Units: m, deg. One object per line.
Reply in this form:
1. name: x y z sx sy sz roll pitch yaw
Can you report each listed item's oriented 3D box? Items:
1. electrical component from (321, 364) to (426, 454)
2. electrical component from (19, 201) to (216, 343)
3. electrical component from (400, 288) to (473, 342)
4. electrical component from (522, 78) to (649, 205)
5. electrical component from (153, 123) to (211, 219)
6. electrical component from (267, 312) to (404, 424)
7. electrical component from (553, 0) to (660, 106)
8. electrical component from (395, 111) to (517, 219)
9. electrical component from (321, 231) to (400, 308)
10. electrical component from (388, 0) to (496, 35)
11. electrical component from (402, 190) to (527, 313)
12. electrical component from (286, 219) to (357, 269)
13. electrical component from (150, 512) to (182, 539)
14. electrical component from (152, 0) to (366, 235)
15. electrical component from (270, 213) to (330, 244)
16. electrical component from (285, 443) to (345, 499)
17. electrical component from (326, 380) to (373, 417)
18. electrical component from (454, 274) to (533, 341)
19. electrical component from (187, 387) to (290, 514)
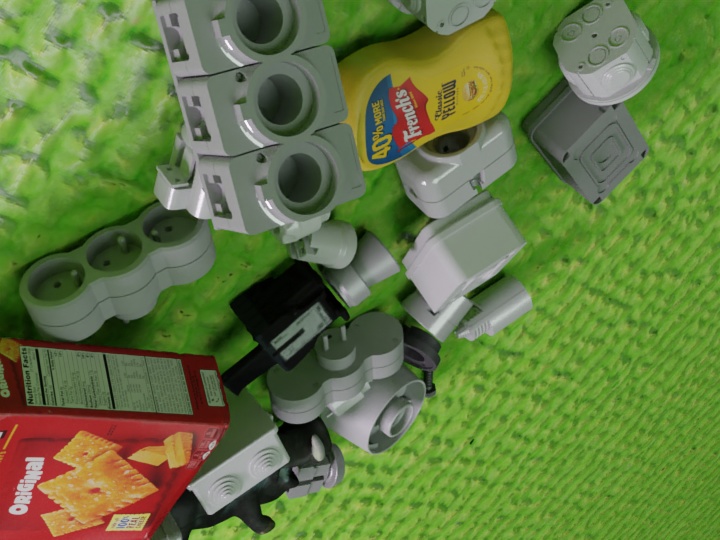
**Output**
1. electrical component: 0.018 0.136 1.089 0.099 0.064 0.099 -38 148 -30
2. electrical component: -0.166 0.011 0.767 0.138 0.052 0.073 -29 143 -18
3. electrical component: 0.074 0.033 1.024 0.047 0.055 0.055 -48 145 2
4. electrical component: 0.207 -0.121 0.986 0.078 0.057 0.113 -46 145 5
5. electrical component: -0.098 -0.075 0.740 0.078 0.058 0.057 -11 137 -37
6. electrical component: -0.022 0.078 0.979 0.138 0.052 0.073 -28 142 -20
7. electrical component: 0.206 -0.183 0.901 0.080 0.080 0.051 -47 140 6
8. electrical component: 0.079 -0.097 0.890 0.095 0.053 0.059 -37 145 -8
9. electrical component: 0.000 0.000 0.924 0.055 0.045 0.045 -39 145 -5
10. electrical component: 0.059 -0.209 0.754 0.080 0.051 0.080 -26 142 -22
11. electrical component: 0.089 -0.015 0.948 0.078 0.057 0.113 -31 171 -15
12. electrical component: -0.032 -0.023 0.875 0.046 0.040 0.040 7 122 -41
13. electrical component: -0.204 0.227 0.912 0.056 0.108 0.108 -10 134 -34
14. electrical component: -0.060 -0.107 0.677 0.089 0.062 0.150 -22 107 -27
15. electrical component: -0.042 -0.050 0.833 0.062 0.043 0.043 -27 142 -23
16. electrical component: -0.049 0.199 1.088 0.055 0.048 0.066 -3 129 -32
17. electrical component: -0.008 0.106 1.032 0.078 0.040 0.040 -37 145 -7
18. electrical component: 0.131 0.044 1.098 0.081 0.043 0.043 -33 144 -13
19. electrical component: -0.119 0.149 0.922 0.100 0.100 0.048 -33 131 -14
